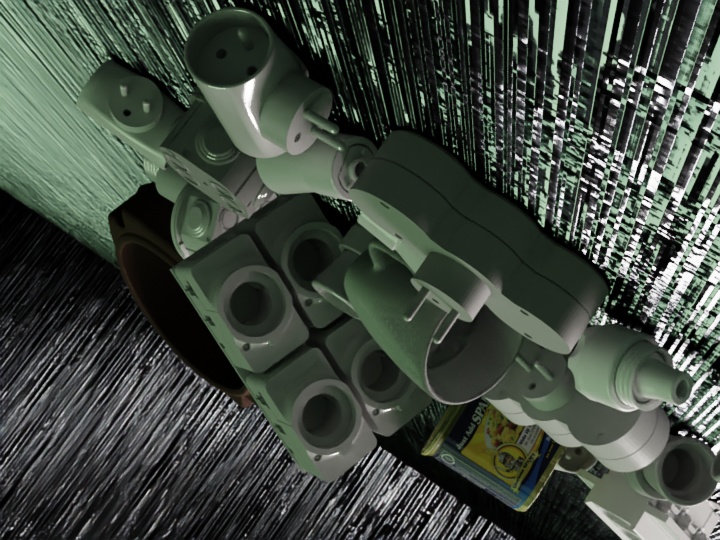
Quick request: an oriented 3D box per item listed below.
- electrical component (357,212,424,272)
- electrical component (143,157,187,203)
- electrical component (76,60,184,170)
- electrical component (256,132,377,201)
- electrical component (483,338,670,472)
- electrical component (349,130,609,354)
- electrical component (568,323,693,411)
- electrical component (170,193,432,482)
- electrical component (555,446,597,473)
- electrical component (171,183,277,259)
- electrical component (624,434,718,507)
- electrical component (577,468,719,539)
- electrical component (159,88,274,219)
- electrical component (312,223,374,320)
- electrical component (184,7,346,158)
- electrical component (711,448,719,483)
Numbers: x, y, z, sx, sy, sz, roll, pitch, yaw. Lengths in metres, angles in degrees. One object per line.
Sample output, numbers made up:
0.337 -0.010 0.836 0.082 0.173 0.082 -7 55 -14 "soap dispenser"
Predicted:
0.031 -0.022 0.590 0.065 0.044 0.044 39 170 4 "electrical component"
-0.148 -0.077 0.897 0.081 0.043 0.043 30 168 28 "electrical component"
-0.158 -0.114 0.763 0.077 0.043 0.079 36 169 -4 "electrical component"
-0.021 -0.059 0.587 0.065 0.044 0.044 17 159 47 "electrical component"
0.125 0.074 0.689 0.074 0.052 0.138 43 167 -36 "electrical component"
0.050 0.001 0.535 0.138 0.073 0.052 37 170 -9 "electrical component"
0.144 0.054 0.563 0.043 0.043 0.062 43 166 -35 "electrical component"
-0.038 0.048 0.786 0.186 0.105 0.060 59 161 -13 "electrical component"
0.152 0.134 0.895 0.079 0.043 0.077 36 170 -4 "electrical component"
-0.103 -0.036 0.842 0.051 0.080 0.080 18 161 42 "electrical component"
0.204 0.131 0.713 0.045 0.045 0.055 36 170 -6 "electrical component"
0.227 0.182 0.817 0.079 0.063 0.121 25 165 45 "electrical component"
-0.084 -0.074 0.685 0.080 0.051 0.080 34 169 7 "electrical component"
0.000 0.000 0.741 0.045 0.055 0.045 34 169 7 "electrical component"
-0.040 -0.083 0.529 0.079 0.044 0.077 32 169 18 "electrical component"
0.227 0.116 0.575 0.077 0.043 0.079 34 170 5 "electrical component"
